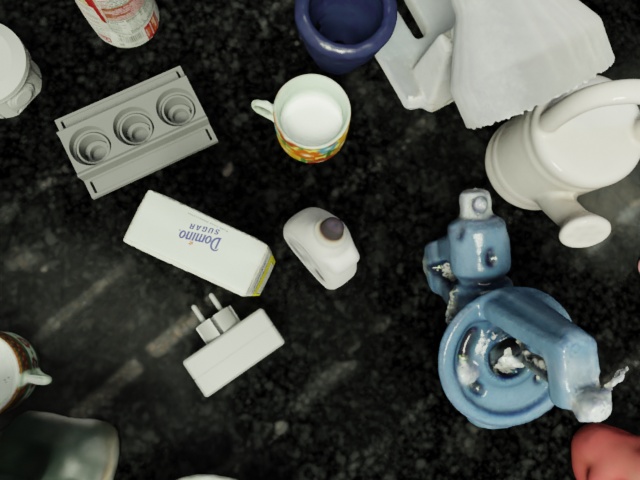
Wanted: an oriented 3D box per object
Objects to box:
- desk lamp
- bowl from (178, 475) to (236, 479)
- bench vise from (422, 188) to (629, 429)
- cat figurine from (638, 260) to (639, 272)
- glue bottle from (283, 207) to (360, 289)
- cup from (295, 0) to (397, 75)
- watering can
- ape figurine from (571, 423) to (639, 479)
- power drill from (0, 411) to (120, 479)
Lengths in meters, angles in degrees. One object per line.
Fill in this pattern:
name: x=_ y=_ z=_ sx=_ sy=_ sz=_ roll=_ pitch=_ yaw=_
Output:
desk lamp: x=0.125 y=-0.183 z=0.491 sx=0.118 sy=0.213 sz=0.203 roll=-30 pitch=86 yaw=-8
bowl: x=-0.096 y=0.277 z=0.485 sx=0.167 sy=0.074 sz=0.167 roll=1 pitch=83 yaw=-5
bench vise: x=0.141 y=0.063 z=0.459 sx=0.121 sy=0.219 sz=0.207 roll=-27 pitch=86 yaw=-7
cat figurine: x=0.364 y=0.035 z=0.534 sx=0.067 sy=0.117 sz=0.128 roll=-16 pitch=85 yaw=-7
glue bottle: x=0.004 y=0.002 z=0.478 sx=0.037 sy=0.173 sz=0.078 roll=-38 pitch=87 yaw=-8
cup: x=0.014 y=-0.210 z=0.544 sx=0.092 sy=0.095 sz=0.118 roll=-26 pitch=86 yaw=-7
watering can: x=0.228 y=-0.083 z=0.498 sx=0.101 sy=0.194 sz=0.173 roll=-15 pitch=84 yaw=-6
ape figurine: x=0.277 y=0.206 z=0.519 sx=0.078 sy=0.092 sz=0.076 roll=-28 pitch=86 yaw=-8
power drill: x=-0.221 y=0.184 z=0.417 sx=0.229 sy=0.208 sz=0.076 roll=9 pitch=82 yaw=-4
